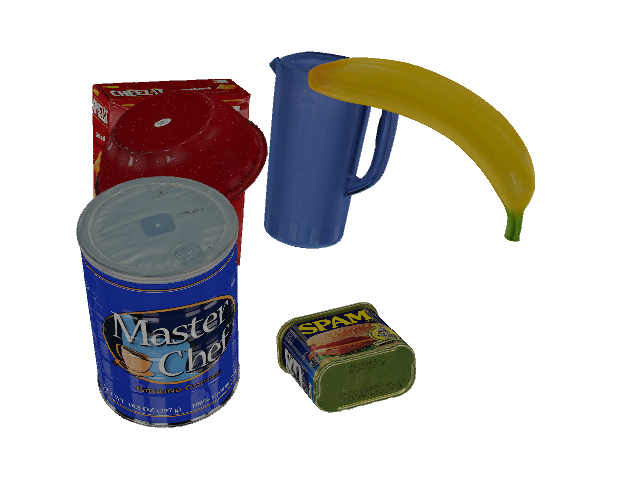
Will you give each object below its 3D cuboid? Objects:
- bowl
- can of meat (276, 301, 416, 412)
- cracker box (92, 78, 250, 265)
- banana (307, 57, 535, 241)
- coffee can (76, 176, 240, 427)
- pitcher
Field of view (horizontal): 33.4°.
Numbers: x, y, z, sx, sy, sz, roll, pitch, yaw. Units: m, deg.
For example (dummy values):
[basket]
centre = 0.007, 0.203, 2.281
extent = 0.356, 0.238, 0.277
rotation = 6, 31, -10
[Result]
[bowl]
centre = -0.131, -0.085, 0.944
extent = 0.162, 0.055, 0.162
rotation = -9, 42, 8
[can of meat]
centre = 0.023, 0.104, 0.946
extent = 0.102, 0.057, 0.084
rotation = -12, 26, -20
[cracker box]
centre = -0.168, -0.067, 1.193
extent = 0.163, 0.214, 0.072
rotation = -7, 26, -27
[banana]
centre = 0.085, -0.083, 0.771
extent = 0.198, 0.069, 0.037
rotation = 38, 4, 0
[coffee can]
centre = -0.106, 0.042, 0.724
extent = 0.103, 0.140, 0.103
rotation = 2, 40, -1
[pitcher]
centre = 0.002, -0.114, 1.383
extent = 0.144, 0.243, 0.149
rotation = 1, 23, -17
